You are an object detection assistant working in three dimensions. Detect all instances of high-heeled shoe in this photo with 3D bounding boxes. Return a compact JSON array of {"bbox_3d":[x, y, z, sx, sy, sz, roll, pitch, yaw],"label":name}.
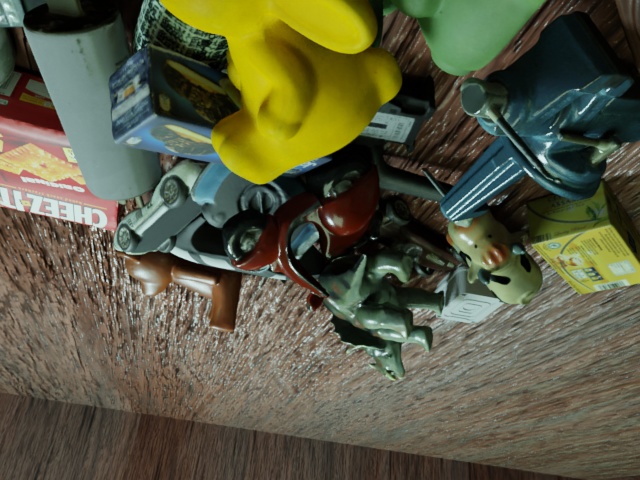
[{"bbox_3d":[-0.118,0.024,0.820,0.248,0.086,0.145,25,149,-22],"label":"high-heeled shoe"}]

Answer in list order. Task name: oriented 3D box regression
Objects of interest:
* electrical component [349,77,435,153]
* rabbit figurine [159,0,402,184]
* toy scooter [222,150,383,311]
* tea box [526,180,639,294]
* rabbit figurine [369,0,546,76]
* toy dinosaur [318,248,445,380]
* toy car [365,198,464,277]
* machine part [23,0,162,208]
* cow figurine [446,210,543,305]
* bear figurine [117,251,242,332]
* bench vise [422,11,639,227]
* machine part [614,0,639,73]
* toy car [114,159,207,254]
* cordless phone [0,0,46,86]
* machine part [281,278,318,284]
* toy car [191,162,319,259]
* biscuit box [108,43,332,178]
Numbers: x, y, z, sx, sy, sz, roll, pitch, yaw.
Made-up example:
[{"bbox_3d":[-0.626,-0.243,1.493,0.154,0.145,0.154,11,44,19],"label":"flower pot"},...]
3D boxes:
[{"bbox_3d":[0.048,-0.134,0.535,0.119,0.048,0.074,10,150,-10],"label":"electrical component"},{"bbox_3d":[-0.032,-0.129,0.337,0.163,0.122,0.173,-4,147,37],"label":"rabbit figurine"},{"bbox_3d":[-0.001,-0.002,0.573,0.184,0.075,0.135,-33,110,-8],"label":"toy scooter"},{"bbox_3d":[0.349,0.003,0.696,0.098,0.068,0.169,-18,141,36],"label":"tea box"},{"bbox_3d":[0.065,-0.203,0.377,0.170,0.121,0.159,31,154,-6],"label":"rabbit figurine"},{"bbox_3d":[0.066,0.089,0.805,0.192,0.131,0.404,0,151,28],"label":"toy dinosaur"},{"bbox_3d":[0.132,0.005,0.763,0.202,0.053,0.089,28,141,-32],"label":"toy car"},{"bbox_3d":[-0.198,-0.122,0.487,0.079,0.079,0.243,4,135,4],"label":"machine part"},{"bbox_3d":[0.223,0.022,0.683,0.085,0.127,0.194,-42,129,11],"label":"cow figurine"},{"bbox_3d":[-0.228,0.070,0.873,0.196,0.132,0.120,8,179,-15],"label":"bear figurine"},{"bbox_3d":[0.183,-0.080,0.491,0.223,0.129,0.240,-16,159,-36],"label":"bench vise"},{"bbox_3d":[0.292,-0.198,0.334,0.202,0.087,0.200,-15,145,35],"label":"machine part"},{"bbox_3d":[-0.199,-0.037,0.707,0.202,0.056,0.073,-35,158,33],"label":"toy car"},{"bbox_3d":[-0.284,-0.190,0.484,0.184,0.089,0.146,-8,153,-14],"label":"cordless phone"},{"bbox_3d":[-0.038,0.045,0.880,0.139,0.039,0.084,2,146,10],"label":"machine part"},{"bbox_3d":[-0.067,-0.054,0.640,0.161,0.103,0.109,37,105,-25],"label":"toy car"},{"bbox_3d":[-0.077,-0.103,0.475,0.063,0.059,0.202,-19,165,39],"label":"biscuit box"}]
